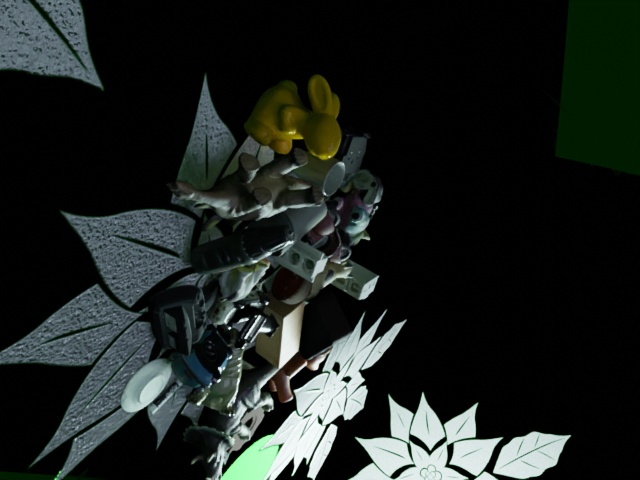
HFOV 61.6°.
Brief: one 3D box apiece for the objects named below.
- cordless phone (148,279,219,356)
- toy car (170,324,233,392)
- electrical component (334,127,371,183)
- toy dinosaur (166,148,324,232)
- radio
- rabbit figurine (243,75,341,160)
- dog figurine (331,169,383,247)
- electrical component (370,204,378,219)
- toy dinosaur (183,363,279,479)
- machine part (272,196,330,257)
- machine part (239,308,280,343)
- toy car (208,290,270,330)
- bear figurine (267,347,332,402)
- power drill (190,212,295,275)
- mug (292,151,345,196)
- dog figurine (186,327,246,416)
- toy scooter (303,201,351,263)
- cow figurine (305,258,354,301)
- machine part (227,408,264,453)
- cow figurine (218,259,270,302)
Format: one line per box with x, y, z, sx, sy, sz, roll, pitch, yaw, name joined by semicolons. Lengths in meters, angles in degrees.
-0.250;0.122;1.070;0.184;0.089;0.146;-53;157;-44;cordless phone
-0.263;0.255;1.147;0.103;0.109;0.162;-32;-170;19;toy car
0.059;-0.206;1.311;0.115;0.058;0.134;-18;132;-54;electrical component
-0.102;-0.087;0.966;0.471;0.199;0.105;-7;82;-57;toy dinosaur
-0.007;0.242;1.484;0.073;0.131;0.229;-23;167;-30;radio
-0.026;-0.215;0.993;0.162;0.173;0.121;-55;152;-1;rabbit figurine
0.104;-0.076;1.494;0.191;0.109;0.219;-57;161;-13;dog figurine
0.136;-0.099;1.595;0.102;0.045;0.078;-17;133;-57;electrical component
-0.218;0.430;1.422;0.405;0.131;0.192;-60;157;-16;toy dinosaur
-0.062;-0.039;1.237;0.243;0.079;0.079;-43;151;-33;machine part
-0.142;0.202;1.271;0.084;0.039;0.138;-63;158;2;machine part
-0.182;0.157;1.246;0.073;0.056;0.201;-58;160;11;toy car
-0.060;0.377;1.609;0.196;0.120;0.131;-17;108;-26;bear figurine
-0.120;0.003;1.039;0.086;0.232;0.207;68;22;-11;power drill
-0.005;-0.154;1.181;0.109;0.107;0.080;-5;122;-65;mug
-0.230;0.312;1.295;0.172;0.121;0.190;-32;-143;68;dog figurine
-0.003;-0.004;1.368;0.135;0.075;0.183;-26;118;-11;toy scooter
0.006;0.088;1.451;0.195;0.127;0.085;-44;154;-28;cow figurine
-0.231;0.537;1.578;0.179;0.056;0.179;-46;153;-32;machine part
-0.163;0.085;1.170;0.098;0.068;0.167;-69;165;12;cow figurine
